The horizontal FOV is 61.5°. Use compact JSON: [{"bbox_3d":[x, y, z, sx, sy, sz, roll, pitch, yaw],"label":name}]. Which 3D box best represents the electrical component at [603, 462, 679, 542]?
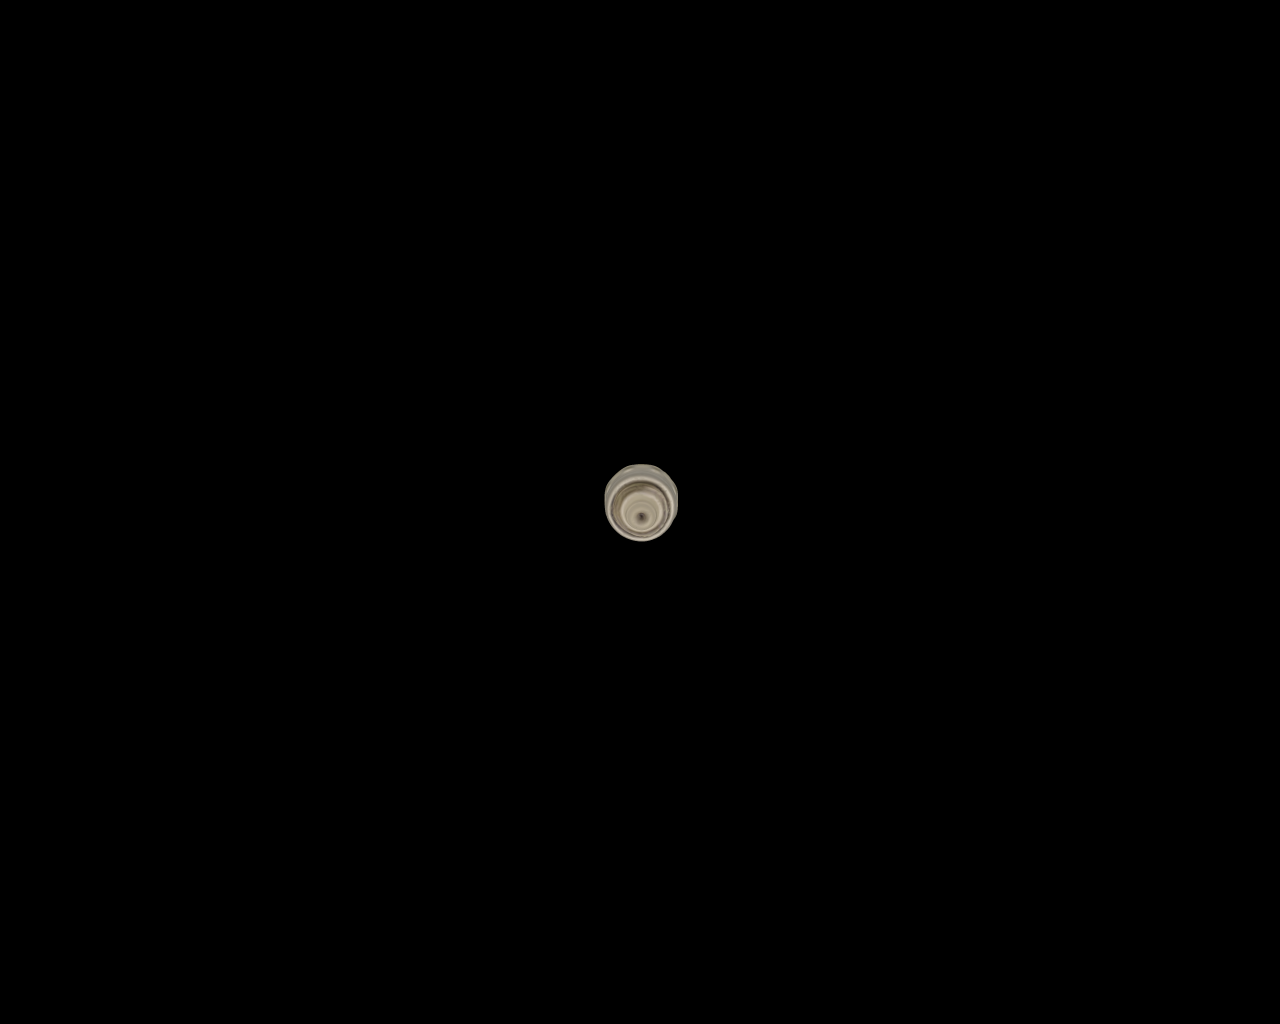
[{"bbox_3d":[0.001,-0.003,0.650,0.048,0.048,0.062,0,12,0],"label":"electrical component"}]
